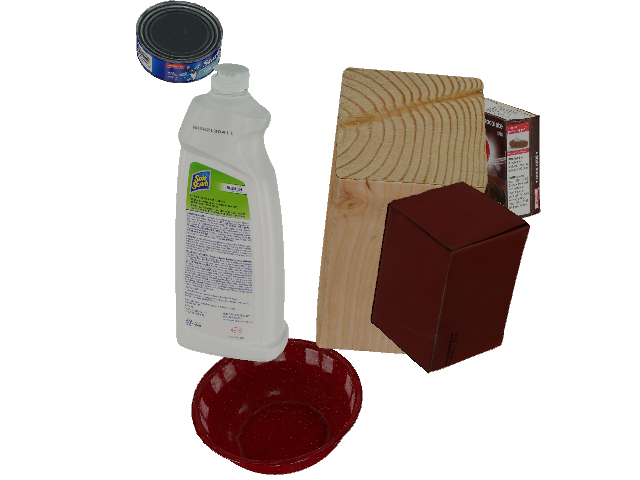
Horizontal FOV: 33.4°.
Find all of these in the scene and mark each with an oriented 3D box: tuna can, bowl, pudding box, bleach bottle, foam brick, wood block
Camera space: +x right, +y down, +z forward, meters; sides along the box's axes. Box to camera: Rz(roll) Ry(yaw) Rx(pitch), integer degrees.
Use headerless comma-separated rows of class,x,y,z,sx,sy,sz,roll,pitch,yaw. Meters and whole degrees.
tuna can,-0.141,-0.198,1.067,0.086,0.086,0.034,0,-35,-9
bowl,-0.038,0.167,1.009,0.162,0.055,0.162,-5,38,4
pudding box,0.146,-0.074,0.926,0.039,0.090,0.114,-14,21,-22
bleach bottle,-0.073,-0.024,0.911,0.102,0.251,0.068,8,24,9
foam brick,0.064,0.018,0.544,0.052,0.078,0.051,-16,40,-31
wood block,0.049,-0.011,0.726,0.091,0.090,0.206,5,-35,-1
